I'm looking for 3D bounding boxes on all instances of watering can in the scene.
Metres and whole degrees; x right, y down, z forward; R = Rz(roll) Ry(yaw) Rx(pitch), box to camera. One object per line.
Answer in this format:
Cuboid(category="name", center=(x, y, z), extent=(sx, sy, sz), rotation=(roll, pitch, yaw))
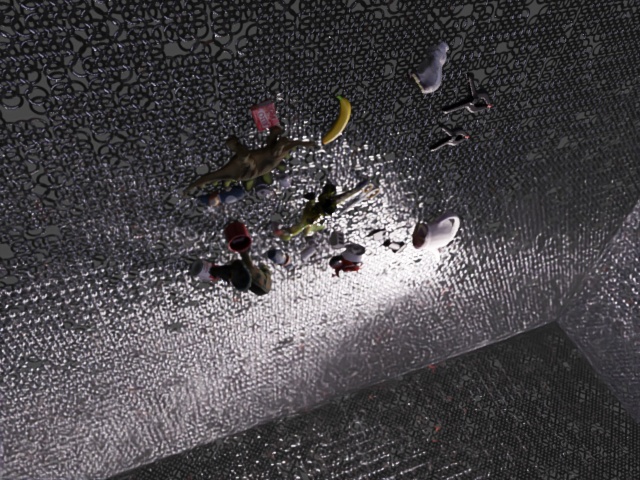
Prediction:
Cuboid(category="watering can", center=(0.536, 0.002, 2.442), extent=(0.225, 0.106, 0.339), rotation=(-9, 139, -20))

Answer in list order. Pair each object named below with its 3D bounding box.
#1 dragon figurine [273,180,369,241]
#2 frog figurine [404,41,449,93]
Cuboid(category="dragon figurine", center=(0.006, -0.103, 2.042), extent=(0.414, 0.124, 0.238), rotation=(-23, 161, -23))
Cuboid(category="frog figurine", center=(0.373, -0.568, 1.702), extent=(0.159, 0.123, 0.137), rotation=(-42, 173, 4))
